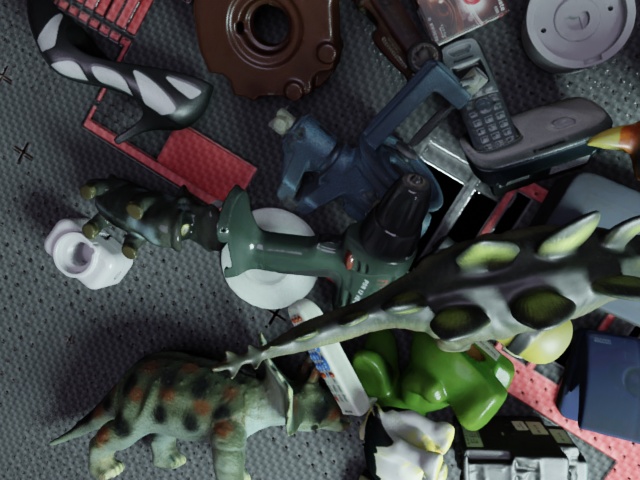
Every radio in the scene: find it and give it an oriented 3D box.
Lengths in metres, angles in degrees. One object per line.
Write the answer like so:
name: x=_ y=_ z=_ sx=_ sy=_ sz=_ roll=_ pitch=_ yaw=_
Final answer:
radio: x=0.347 y=0.023 z=0.589 sx=0.230 sy=0.073 sz=0.131 roll=24 pitch=96 yaw=5

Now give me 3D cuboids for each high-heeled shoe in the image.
high-heeled shoe: x=-0.247 y=-0.233 z=0.662 sx=0.145 sy=0.086 sz=0.248 roll=-33 pitch=93 yaw=6

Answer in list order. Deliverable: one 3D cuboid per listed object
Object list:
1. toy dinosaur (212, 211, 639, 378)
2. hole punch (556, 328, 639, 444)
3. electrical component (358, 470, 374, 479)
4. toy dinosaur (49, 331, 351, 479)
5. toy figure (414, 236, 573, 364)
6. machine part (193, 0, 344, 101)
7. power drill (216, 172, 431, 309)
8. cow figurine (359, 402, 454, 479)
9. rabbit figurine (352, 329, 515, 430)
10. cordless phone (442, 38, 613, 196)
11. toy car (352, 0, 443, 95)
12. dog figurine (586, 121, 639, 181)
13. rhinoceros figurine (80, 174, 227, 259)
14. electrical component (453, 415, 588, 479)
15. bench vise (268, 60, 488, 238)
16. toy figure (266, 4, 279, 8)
toy dinosaur: x=0.147 y=0.040 z=0.469 sx=0.472 sy=0.198 sz=0.105 roll=-19 pitch=79 yaw=0
hole punch: x=0.336 y=0.164 z=0.592 sx=0.142 sy=0.092 sz=0.115 roll=13 pitch=91 yaw=11
electrical component: x=0.081 y=0.327 z=0.662 sx=0.078 sy=0.045 sz=0.102 roll=13 pitch=93 yaw=36
toy dinosaur: x=-0.163 y=0.199 z=0.658 sx=0.405 sy=0.131 sz=0.192 roll=4 pitch=81 yaw=13
toy figure: x=0.195 y=0.069 z=0.605 sx=0.180 sy=0.089 sz=0.082 roll=40 pitch=105 yaw=2
machine part: x=-0.058 y=-0.244 z=0.610 sx=0.179 sy=0.056 sz=0.179 roll=5 pitch=120 yaw=9
power drill: x=-0.001 y=-0.002 z=0.578 sx=0.207 sy=0.231 sz=0.086 roll=7 pitch=50 yaw=3
cow figurine: x=0.083 y=0.247 z=0.579 sx=0.098 sy=0.068 sz=0.167 roll=20 pitch=131 yaw=23
rabbit figurine: x=0.109 y=0.170 z=0.614 sx=0.159 sy=0.121 sz=0.170 roll=40 pitch=113 yaw=8
cordless phone: x=0.219 y=-0.155 z=0.600 sx=0.147 sy=0.088 sz=0.184 roll=-19 pitch=74 yaw=9
toy car: x=0.078 y=-0.247 z=0.606 sx=0.053 sy=0.089 sz=0.202 roll=-31 pitch=89 yaw=7
dog figurine: x=0.356 y=-0.139 z=0.512 sx=0.219 sy=0.108 sz=0.191 roll=-13 pitch=88 yaw=-24
rhinoceros figurine: x=-0.199 y=-0.027 z=0.655 sx=0.191 sy=0.112 sz=0.073 roll=16 pitch=113 yaw=19
electrical component: x=0.220 y=0.242 z=0.598 sx=0.134 sy=0.115 sz=0.058 roll=-1 pitch=95 yaw=10
bench vise: x=0.068 y=-0.107 z=0.584 sx=0.223 sy=0.129 sz=0.240 roll=43 pitch=122 yaw=-4
toy figure: x=-0.075 y=-0.317 z=0.643 sx=0.155 sy=0.057 sz=0.064 roll=10 pitch=63 yaw=10
